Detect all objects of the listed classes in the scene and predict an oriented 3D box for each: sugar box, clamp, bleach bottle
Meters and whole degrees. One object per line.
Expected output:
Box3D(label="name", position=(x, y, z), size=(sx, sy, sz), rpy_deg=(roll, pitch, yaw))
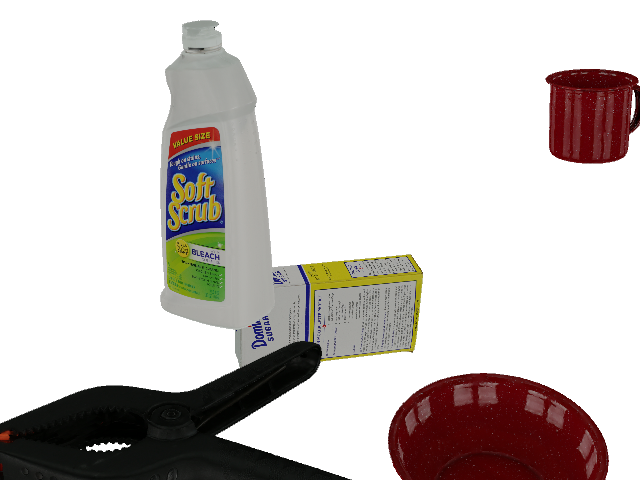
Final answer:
Box3D(label="sugar box", position=(0.006, 0.068, 1.023), size=(0.176, 0.093, 0.048), rpy_deg=(-3, 28, -11))
Box3D(label="clamp", position=(-0.077, 0.104, 0.583), size=(0.210, 0.036, 0.164), rpy_deg=(0, 24, -7))
Box3D(label="bleach bottle", position=(-0.094, -0.055, 0.882), size=(0.103, 0.251, 0.067), rpy_deg=(13, 29, 32))

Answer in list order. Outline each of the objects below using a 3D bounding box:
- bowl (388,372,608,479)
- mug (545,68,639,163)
Box3D(label="bowl", position=(0.131, 0.171, 0.804), size=(0.162, 0.055, 0.162), rpy_deg=(-1, 34, 0))
Box3D(label="mug", position=(0.292, -0.132, 1.119), size=(0.117, 0.081, 0.093), rpy_deg=(-13, 23, -25))
